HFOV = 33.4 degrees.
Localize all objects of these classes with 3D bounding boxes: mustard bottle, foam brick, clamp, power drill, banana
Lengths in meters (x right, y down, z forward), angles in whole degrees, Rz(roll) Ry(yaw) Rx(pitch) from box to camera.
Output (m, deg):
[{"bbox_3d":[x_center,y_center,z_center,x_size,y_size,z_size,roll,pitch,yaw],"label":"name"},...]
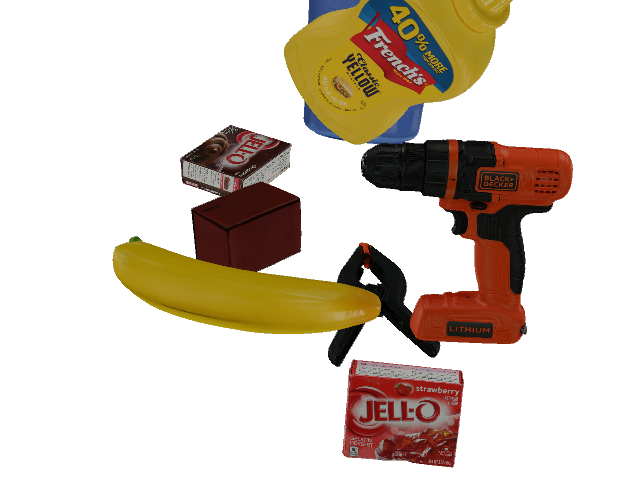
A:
[{"bbox_3d":[0.062,-0.136,0.731,0.192,0.096,0.058,-22,18,50],"label":"mustard bottle"},{"bbox_3d":[-0.061,-0.009,0.893,0.078,0.051,0.053,-24,34,-34],"label":"foam brick"},{"bbox_3d":[0.071,0.072,1.192,0.120,0.171,0.039,5,-43,-2],"label":"clamp"},{"bbox_3d":[0.125,0.000,0.961,0.184,0.188,0.057,4,26,2],"label":"power drill"},{"bbox_3d":[-0.062,0.027,0.676,0.198,0.037,0.069,15,33,26],"label":"banana"}]

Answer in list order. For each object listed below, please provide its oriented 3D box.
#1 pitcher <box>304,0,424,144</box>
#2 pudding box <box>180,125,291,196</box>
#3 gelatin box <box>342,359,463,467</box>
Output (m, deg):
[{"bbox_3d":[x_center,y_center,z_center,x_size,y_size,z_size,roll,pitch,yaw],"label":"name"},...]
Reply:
[{"bbox_3d":[0.055,-0.211,0.950,0.145,0.243,0.149,8,15,7],"label":"pitcher"},{"bbox_3d":[-0.101,-0.094,1.287,0.090,0.039,0.113,18,38,24],"label":"pudding box"},{"bbox_3d":[0.064,0.136,0.835,0.089,0.073,0.030,5,19,4],"label":"gelatin box"}]
